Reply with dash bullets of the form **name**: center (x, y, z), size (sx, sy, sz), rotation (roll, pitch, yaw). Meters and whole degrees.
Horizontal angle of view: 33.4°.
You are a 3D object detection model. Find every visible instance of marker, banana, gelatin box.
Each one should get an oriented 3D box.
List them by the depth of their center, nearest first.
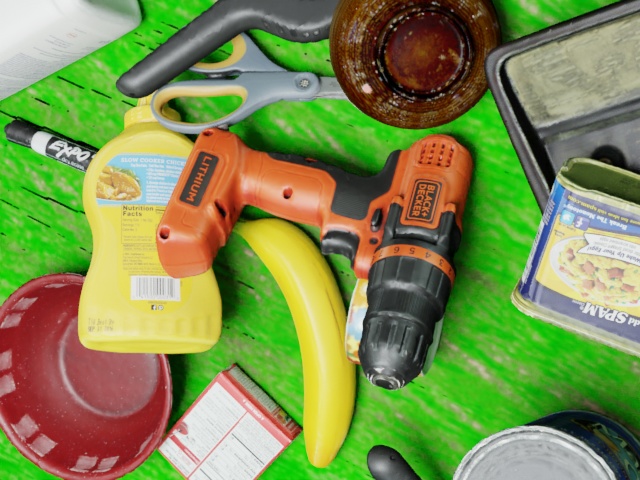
- **banana**: center (-0.009, 0.064, 0.762), size (0.070, 0.037, 0.198), rotation (-20, 90, 43)
- **gelatin box**: center (-0.069, 0.149, 0.797), size (0.073, 0.030, 0.089), rotation (43, 110, 7)
- **marker**: center (-0.189, -0.065, 0.812), size (0.121, 0.020, 0.020), rotation (22, 105, 15)

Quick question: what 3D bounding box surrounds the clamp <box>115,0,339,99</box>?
- **clamp**: center (-0.043, -0.169, 0.720), size (0.210, 0.036, 0.164), rotation (7, 85, 11)

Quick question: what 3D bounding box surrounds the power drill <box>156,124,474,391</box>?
- **power drill**: center (-0.004, 0.001, 0.680), size (0.188, 0.184, 0.057), rotation (10, 144, 12)

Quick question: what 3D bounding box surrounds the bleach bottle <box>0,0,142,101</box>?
- **bleach bottle**: center (-0.258, -0.131, 0.781), size (0.251, 0.102, 0.068), rotation (-25, 81, 20)

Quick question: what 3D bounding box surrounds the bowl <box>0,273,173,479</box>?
- **bowl**: center (-0.174, 0.100, 0.813), size (0.162, 0.055, 0.162), rotation (3, 100, 19)

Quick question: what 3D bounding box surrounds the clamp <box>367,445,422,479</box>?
- **clamp**: center (0.083, 0.220, 0.742), size (0.171, 0.039, 0.120), rotation (38, 141, 5)

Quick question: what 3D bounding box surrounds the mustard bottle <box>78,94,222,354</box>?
- **mustard bottle**: center (-0.119, -0.018, 0.751), size (0.096, 0.058, 0.191), rotation (3, 73, -15)

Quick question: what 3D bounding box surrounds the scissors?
- **scissors**: center (-0.020, -0.122, 0.740), size (0.202, 0.016, 0.096), rotation (-11, 68, 3)

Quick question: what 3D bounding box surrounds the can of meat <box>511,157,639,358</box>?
- **can of meat**: center (0.169, 0.010, 0.600), size (0.102, 0.057, 0.084), rotation (21, 118, 15)

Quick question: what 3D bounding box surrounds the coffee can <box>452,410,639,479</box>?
- **coffee can**: center (0.146, 0.160, 0.653), size (0.103, 0.140, 0.103), rotation (-2, 84, 23)
